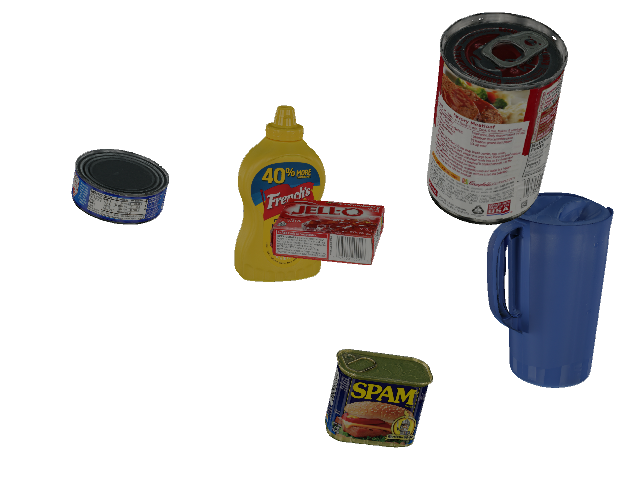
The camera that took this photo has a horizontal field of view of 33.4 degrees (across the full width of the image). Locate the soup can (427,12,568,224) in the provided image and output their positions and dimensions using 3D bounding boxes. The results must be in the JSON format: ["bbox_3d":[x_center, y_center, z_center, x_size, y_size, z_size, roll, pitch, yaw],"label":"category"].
[{"bbox_3d":[0.097,-0.067,0.603,0.068,0.068,0.102,0,-44,-1],"label":"soup can"}]

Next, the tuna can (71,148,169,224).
[{"bbox_3d":[-0.184,-0.049,0.980,0.086,0.034,0.086,13,28,-7],"label":"tuna can"}]

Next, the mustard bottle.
[{"bbox_3d":[-0.043,-0.052,1.172,0.096,0.192,0.058,-2,19,-18],"label":"mustard bottle"}]

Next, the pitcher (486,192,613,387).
[{"bbox_3d":[0.298,0.067,1.398,0.149,0.243,0.144,5,21,15],"label":"pitcher"}]

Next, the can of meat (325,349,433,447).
[{"bbox_3d":[0.060,0.170,1.137,0.102,0.084,0.057,8,21,-9],"label":"can of meat"}]

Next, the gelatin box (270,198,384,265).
[{"bbox_3d":[0.007,-0.010,0.928,0.089,0.030,0.073,6,23,9],"label":"gelatin box"}]
